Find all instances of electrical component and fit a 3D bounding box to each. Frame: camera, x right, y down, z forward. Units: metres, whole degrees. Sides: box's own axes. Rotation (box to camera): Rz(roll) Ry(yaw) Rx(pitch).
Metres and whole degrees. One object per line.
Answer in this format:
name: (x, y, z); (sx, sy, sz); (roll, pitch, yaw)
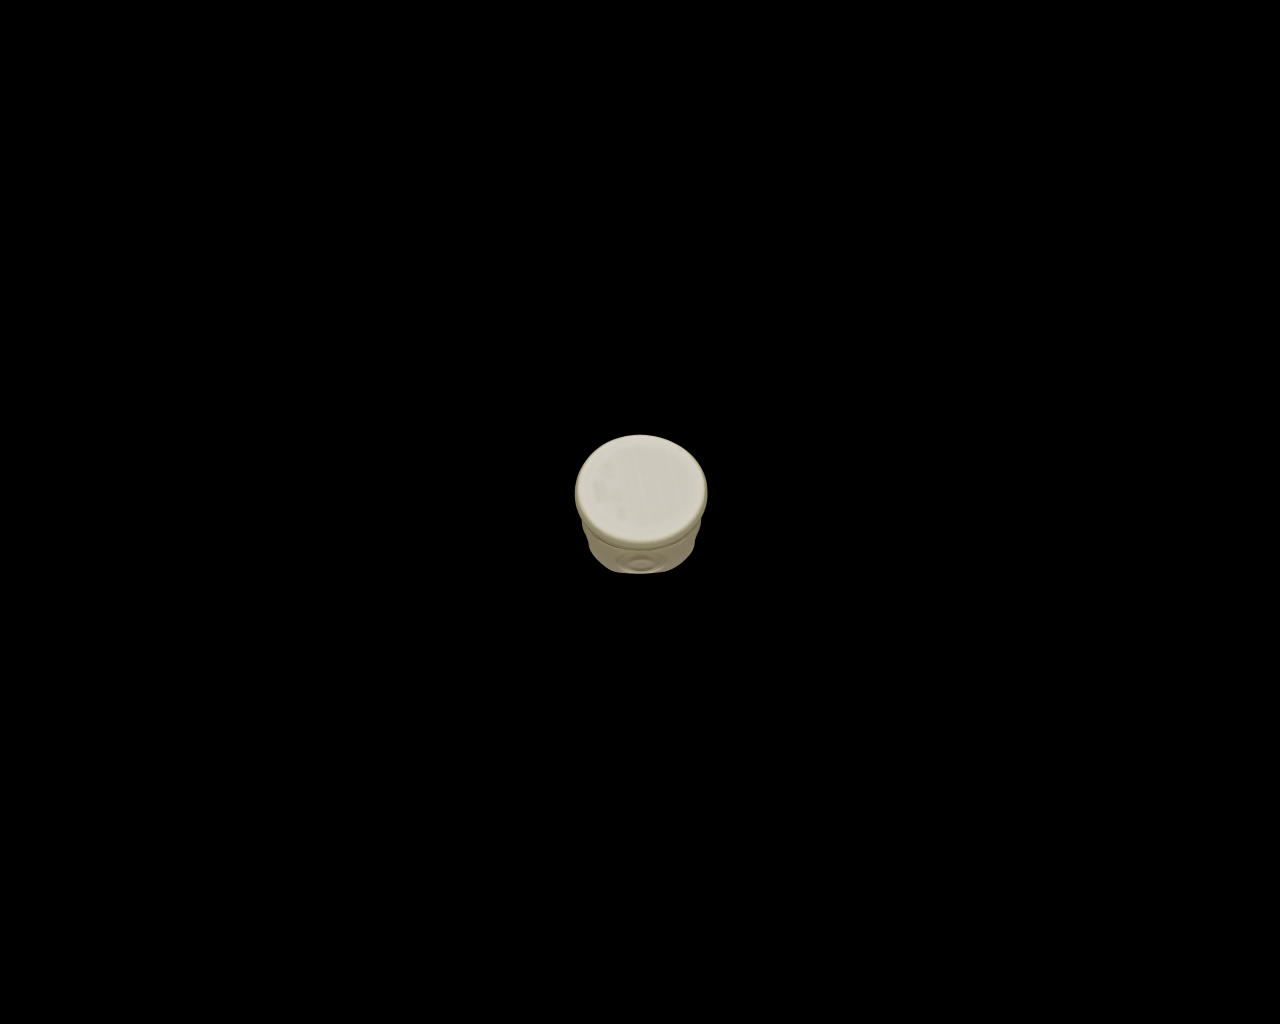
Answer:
electrical component: (0.001, -0.003, 0.650); (0.080, 0.080, 0.050); (0, -32, 0)
